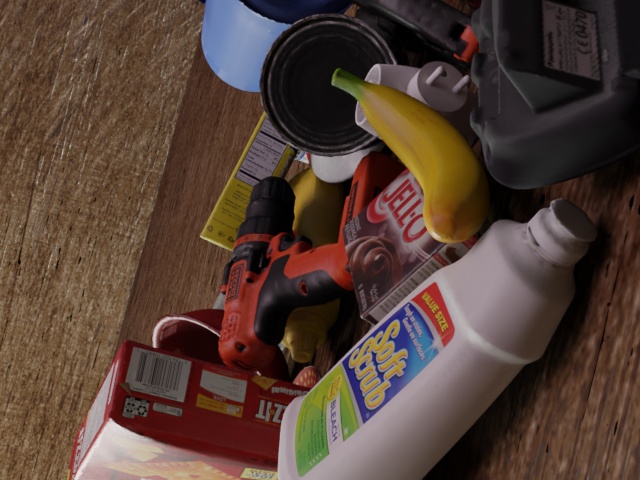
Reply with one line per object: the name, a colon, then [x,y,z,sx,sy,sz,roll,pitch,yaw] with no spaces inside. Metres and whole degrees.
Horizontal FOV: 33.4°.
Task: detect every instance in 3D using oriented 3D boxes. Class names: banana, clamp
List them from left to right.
clamp: [0.052,-0.168,0.766,0.036,0.164,0.210,-58,26,7]
banana: [0.062,-0.046,0.628,0.198,0.069,0.037,-119,41,-55]

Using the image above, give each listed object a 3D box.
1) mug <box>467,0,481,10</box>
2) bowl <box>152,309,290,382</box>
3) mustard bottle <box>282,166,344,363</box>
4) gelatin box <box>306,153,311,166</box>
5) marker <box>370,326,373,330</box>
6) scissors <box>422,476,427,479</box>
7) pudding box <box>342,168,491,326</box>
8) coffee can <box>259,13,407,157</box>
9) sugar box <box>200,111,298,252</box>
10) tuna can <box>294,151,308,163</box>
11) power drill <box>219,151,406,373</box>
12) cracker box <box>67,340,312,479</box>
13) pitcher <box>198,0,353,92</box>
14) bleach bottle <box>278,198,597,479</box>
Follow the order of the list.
mug: [0.088,-0.219,0.781,0.117,0.081,0.093,131,151,-59]
bowl: [-0.082,0.120,1.010,0.055,0.162,0.162,-44,-6,-36]
mustard bottle: [-0.013,0.029,0.955,0.096,0.058,0.191,-52,26,40]
gelatin box: [0.018,-0.105,1.032,0.073,0.030,0.089,-106,37,-64]
marker: [0.057,0.044,0.752,0.020,0.020,0.121,-91,22,-48]
scissors: [0.064,0.141,0.632,0.202,0.016,0.096,133,149,-61]
pudding box: [0.062,0.000,0.682,0.090,0.039,0.113,-44,27,18]
coffee can: [0.016,-0.118,0.827,0.140,0.103,0.103,-40,-32,-80]
sugar box: [-0.053,-0.072,1.018,0.093,0.048,0.176,56,-122,-89]
tuna can: [-0.001,-0.120,1.112,0.086,0.033,0.086,-165,90,-76]
power drill: [-0.006,0.001,0.849,0.188,0.057,0.184,-30,44,44]
cracker box: [-0.106,0.169,0.863,0.214,0.164,0.072,126,156,-55]
pitcher: [-0.054,-0.223,0.970,0.149,0.145,0.243,62,165,3]
bleach bottle: [0.062,0.066,0.596,0.251,0.068,0.102,-53,21,35]
